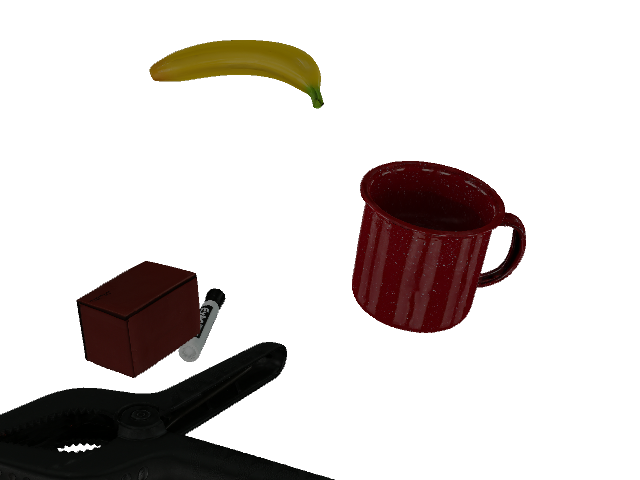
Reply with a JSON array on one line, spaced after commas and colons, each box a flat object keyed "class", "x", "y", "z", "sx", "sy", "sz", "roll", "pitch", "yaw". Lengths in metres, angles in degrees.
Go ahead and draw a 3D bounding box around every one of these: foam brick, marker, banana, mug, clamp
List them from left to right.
[{"class": "foam brick", "x": -0.134, "y": 0.057, "z": 0.797, "sx": 0.053, "sy": 0.051, "sz": 0.078, "roll": 14, "pitch": 30, "yaw": 33}, {"class": "clamp", "x": -0.096, "y": 0.106, "z": 0.596, "sx": 0.210, "sy": 0.036, "sz": 0.164, "roll": -1, "pitch": 23, "yaw": -9}, {"class": "marker", "x": -0.109, "y": 0.077, "z": 1.000, "sx": 0.020, "sy": 0.020, "sz": 0.121, "roll": 0, "pitch": 23, "yaw": 8}, {"class": "banana", "x": -0.080, "y": -0.182, "z": 1.111, "sx": 0.198, "sy": 0.037, "sz": 0.069, "roll": 10, "pitch": 44, "yaw": 19}, {"class": "mug", "x": 0.077, "y": 0.005, "z": 0.697, "sx": 0.117, "sy": 0.081, "sz": 0.093, "roll": 0, "pitch": 33, "yaw": -15}]
